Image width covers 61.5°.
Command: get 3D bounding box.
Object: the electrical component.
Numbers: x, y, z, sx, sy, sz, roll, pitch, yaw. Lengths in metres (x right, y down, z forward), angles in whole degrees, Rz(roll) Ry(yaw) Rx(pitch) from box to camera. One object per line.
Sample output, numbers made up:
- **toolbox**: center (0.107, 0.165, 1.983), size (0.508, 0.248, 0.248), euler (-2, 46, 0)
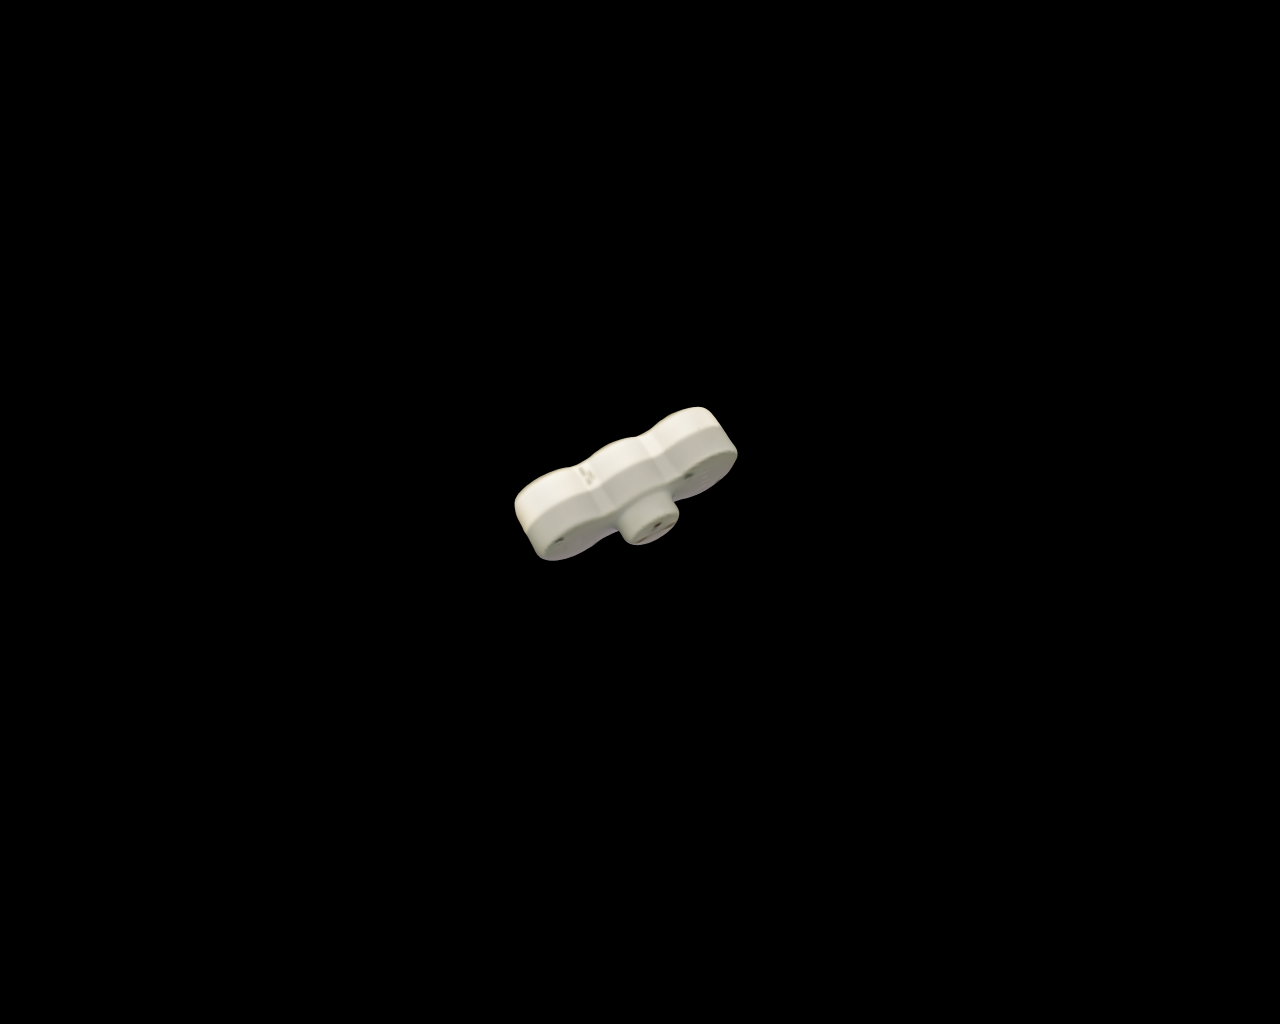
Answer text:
- **electrical component**: center (0.001, -0.003, 0.650), size (0.138, 0.074, 0.052), euler (-26, -20, -11)
